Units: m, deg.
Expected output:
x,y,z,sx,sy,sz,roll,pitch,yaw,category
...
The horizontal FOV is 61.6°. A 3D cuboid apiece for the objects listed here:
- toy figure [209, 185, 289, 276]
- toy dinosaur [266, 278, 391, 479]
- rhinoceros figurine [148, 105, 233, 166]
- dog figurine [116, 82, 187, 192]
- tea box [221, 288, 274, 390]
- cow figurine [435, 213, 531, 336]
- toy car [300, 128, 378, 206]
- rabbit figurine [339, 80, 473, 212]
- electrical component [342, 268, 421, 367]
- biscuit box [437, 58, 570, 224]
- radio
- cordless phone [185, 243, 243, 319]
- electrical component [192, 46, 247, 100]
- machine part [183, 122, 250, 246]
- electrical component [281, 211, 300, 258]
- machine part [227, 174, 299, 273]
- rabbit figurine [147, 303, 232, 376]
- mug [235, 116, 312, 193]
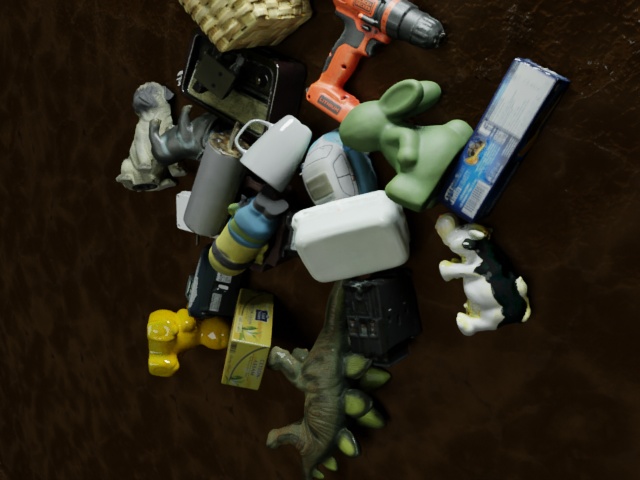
x,y,z,sx,sy,sz,roll,pitch,yaw,category
-0.124,-0.011,0.885,0.180,0.089,0.082,-48,65,44,toy figure
0.016,0.235,0.906,0.199,0.105,0.470,7,100,29,toy dinosaur
-0.227,-0.184,0.985,0.190,0.073,0.112,-8,83,17,rhinoceros figurine
-0.356,-0.208,1.108,0.172,0.121,0.190,-19,75,36,dog figurine
-0.126,0.171,0.956,0.068,0.170,0.098,12,116,-9,tea box
0.216,0.037,0.718,0.098,0.068,0.167,-16,93,34,cow figurine
0.023,-0.090,0.820,0.109,0.103,0.161,-20,86,40,toy car
0.105,-0.137,0.721,0.170,0.121,0.159,33,117,17,rabbit figurine
0.096,0.116,0.802,0.058,0.115,0.134,-5,97,43,electrical component
0.227,-0.120,0.677,0.059,0.063,0.202,39,122,24,biscuit box
-0.136,-0.271,0.920,0.230,0.073,0.131,33,119,27,radio
-0.228,0.072,1.076,0.184,0.089,0.146,19,96,63,cordless phone
-0.166,-0.276,0.872,0.078,0.045,0.102,33,126,-4,electrical component
-0.178,-0.092,0.922,0.079,0.079,0.243,42,125,23,machine part
-0.002,-0.003,0.876,0.119,0.048,0.074,5,105,-2,electrical component
-0.110,-0.033,0.968,0.180,0.056,0.179,11,108,37,machine part
-0.256,0.192,1.087,0.162,0.173,0.121,-130,37,-77,rabbit figurine
-0.071,-0.147,0.842,0.109,0.081,0.107,39,91,-6,mug
